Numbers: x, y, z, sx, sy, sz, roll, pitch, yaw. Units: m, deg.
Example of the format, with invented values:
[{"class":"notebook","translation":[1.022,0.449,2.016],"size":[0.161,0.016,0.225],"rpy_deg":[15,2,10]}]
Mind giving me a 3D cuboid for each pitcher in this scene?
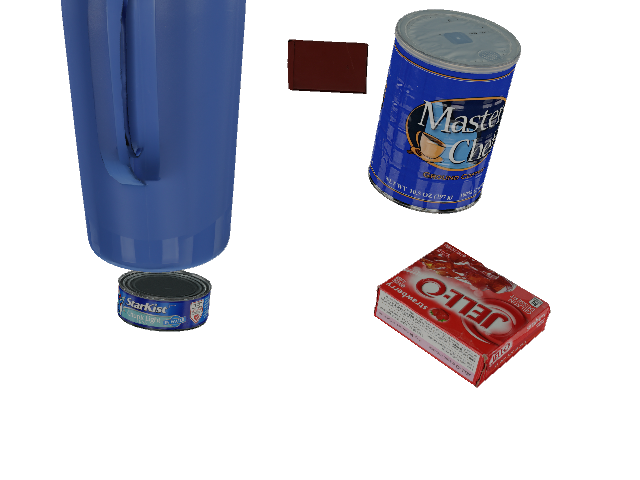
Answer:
[{"class":"pitcher","translation":[-0.120,-0.100,0.759],"size":[0.149,0.243,0.145],"rpy_deg":[-16,31,-35]}]

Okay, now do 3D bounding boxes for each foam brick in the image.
[{"class":"foam brick","translation":[0.007,-0.178,1.091],"size":[0.078,0.051,0.053],"rpy_deg":[2,11,-7]}]

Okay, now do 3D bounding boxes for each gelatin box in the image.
[{"class":"gelatin box","translation":[0.091,0.045,0.693],"size":[0.089,0.030,0.073],"rpy_deg":[33,45,30]}]

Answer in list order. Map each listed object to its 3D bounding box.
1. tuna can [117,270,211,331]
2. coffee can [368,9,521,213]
[{"class":"tuna can","translation":[-0.145,0.054,0.988],"size":[0.086,0.034,0.086],"rpy_deg":[6,16,-2]},{"class":"coffee can","translation":[0.102,-0.109,0.899],"size":[0.102,0.140,0.103],"rpy_deg":[6,36,-5]}]
